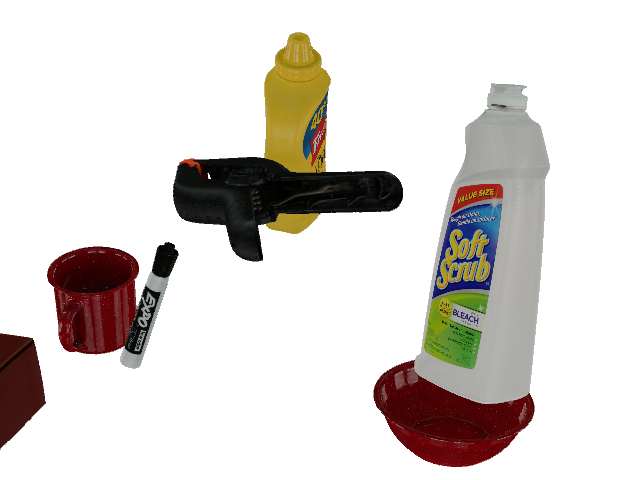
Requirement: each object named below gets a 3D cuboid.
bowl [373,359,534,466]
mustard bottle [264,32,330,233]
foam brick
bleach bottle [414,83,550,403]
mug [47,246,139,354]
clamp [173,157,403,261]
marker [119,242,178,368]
[{"bbox_3d":[0.133,0.181,1.084,0.162,0.055,0.162,2,24,-1],"label":"bowl"},{"bbox_3d":[-0.022,-0.105,0.985,0.058,0.192,0.096,13,43,11],"label":"mustard bottle"},{"bbox_3d":[-0.223,0.101,0.686,0.053,0.051,0.078,6,29,22],"label":"foam brick"},{"bbox_3d":[0.135,-0.001,0.868,0.067,0.251,0.103,-4,14,-34],"label":"bleach bottle"},{"bbox_3d":[-0.237,0.070,1.104,0.093,0.081,0.117,9,32,11],"label":"mug"},{"bbox_3d":[-0.047,-0.024,0.672,0.172,0.039,0.120,8,19,44],"label":"clamp"},{"bbox_3d":[-0.146,0.055,0.915,0.020,0.121,0.020,19,22,-8],"label":"marker"}]
